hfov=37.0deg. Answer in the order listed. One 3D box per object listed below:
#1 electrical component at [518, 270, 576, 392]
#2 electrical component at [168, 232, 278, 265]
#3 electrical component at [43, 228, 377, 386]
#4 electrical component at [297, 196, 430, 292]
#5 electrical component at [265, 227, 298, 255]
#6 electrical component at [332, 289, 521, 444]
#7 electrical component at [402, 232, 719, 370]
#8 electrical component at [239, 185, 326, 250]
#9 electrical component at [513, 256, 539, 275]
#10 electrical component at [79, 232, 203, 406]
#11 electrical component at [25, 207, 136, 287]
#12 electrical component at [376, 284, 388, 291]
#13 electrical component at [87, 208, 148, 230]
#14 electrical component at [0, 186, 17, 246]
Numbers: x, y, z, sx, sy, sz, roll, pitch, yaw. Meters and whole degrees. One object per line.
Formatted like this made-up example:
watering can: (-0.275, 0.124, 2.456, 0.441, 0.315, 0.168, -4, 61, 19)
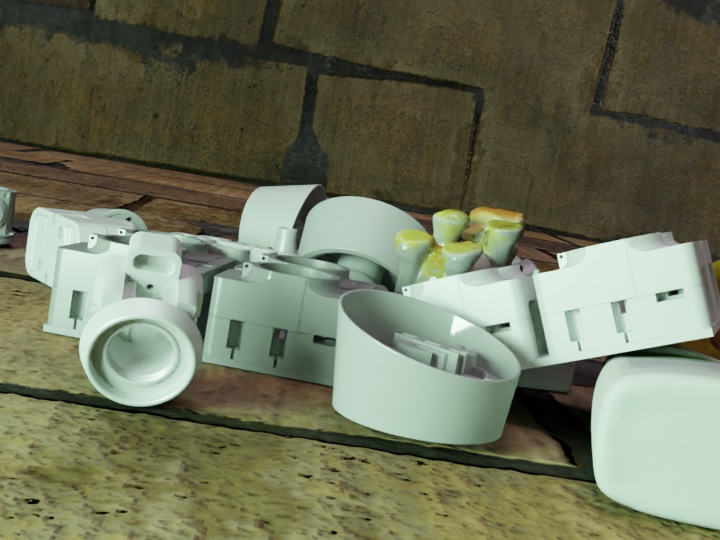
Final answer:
electrical component: (0.120, 0.038, 0.751, 0.047, 0.076, 0.066, 8, 7, -12)
electrical component: (-0.102, 0.008, 0.768, 0.078, 0.057, 0.058, 11, 7, 11)
electrical component: (-0.088, 0.019, 0.684, 0.186, 0.060, 0.105, 10, 6, 5)
electrical component: (0.000, 0.000, 0.846, 0.108, 0.060, 0.108, 13, -34, 9)
electrical component: (-0.066, -0.005, 0.916, 0.043, 0.062, 0.043, 9, 6, -1)
electrical component: (0.033, 0.051, 0.559, 0.099, 0.064, 0.099, 10, 6, -1)
electrical component: (0.116, 0.022, 0.651, 0.186, 0.060, 0.105, -13, -3, 22)
electrical component: (-0.069, -0.031, 0.986, 0.064, 0.099, 0.099, 6, 5, 19)
electrical component: (0.123, 0.023, 1.016, 0.074, 0.052, 0.138, -22, 8, -5)
electrical component: (-0.106, 0.030, 0.525, 0.058, 0.078, 0.057, 9, 27, -13)
electrical component: (-0.207, -0.013, 0.814, 0.059, 0.053, 0.095, 4, 8, -38)
electrical component: (-0.028, 0.025, 0.793, 0.077, 0.043, 0.079, 9, 3, -23)
electrical component: (-0.215, -0.026, 0.921, 0.055, 0.055, 0.047, 5, 4, -36)
electrical component: (-0.344, -0.051, 0.948, 0.080, 0.051, 0.080, 10, 6, -1)
